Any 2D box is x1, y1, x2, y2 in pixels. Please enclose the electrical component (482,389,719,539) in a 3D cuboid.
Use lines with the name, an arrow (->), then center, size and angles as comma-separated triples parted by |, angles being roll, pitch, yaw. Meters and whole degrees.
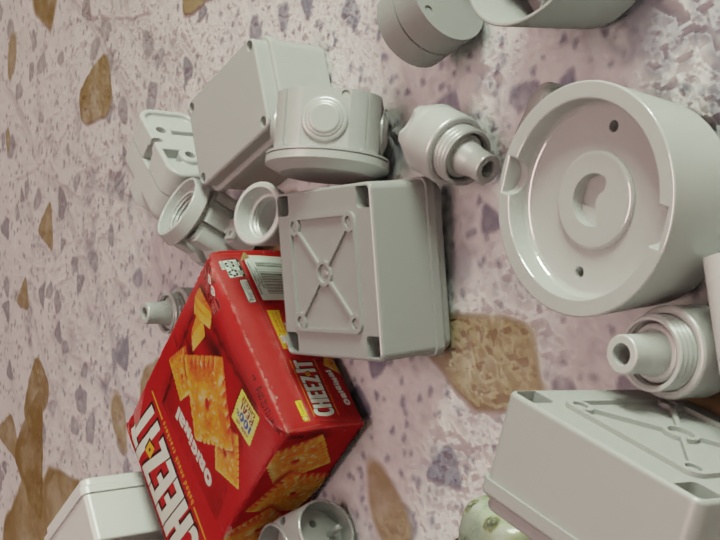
electrical component -> 0.129, 0.095, 0.457 | 0.109, 0.109, 0.056 | 28, 109, 51

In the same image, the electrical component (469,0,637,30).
electrical component -> 0.101, -0.168, 0.539 | 0.099, 0.064, 0.099 | -1, 89, 55

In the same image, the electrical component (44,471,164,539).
electrical component -> -0.196, 0.218, 0.910 | 0.108, 0.109, 0.056 | -50, 53, 42

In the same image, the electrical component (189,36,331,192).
electrical component -> -0.074, -0.111, 0.788 | 0.113, 0.057, 0.078 | -32, 64, 50

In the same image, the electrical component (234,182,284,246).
electrical component -> -0.049, -0.032, 0.745 | 0.044, 0.065, 0.044 | -10, 74, 37

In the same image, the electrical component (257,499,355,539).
electrical component -> -0.036, 0.210, 0.741 | 0.077, 0.044, 0.079 | -48, 53, 43

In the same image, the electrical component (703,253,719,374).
electrical component -> 0.173, 0.032, 0.453 | 0.043, 0.043, 0.081 | -18, 75, 53

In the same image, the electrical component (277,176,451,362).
electrical component -> 0.000, 0.000, 0.677 | 0.109, 0.056, 0.108 | -2, 93, 54

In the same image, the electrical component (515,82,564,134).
electrical component -> 0.097, -0.066, 0.568 | 0.035, 0.035, 0.061 | 52, 131, 41

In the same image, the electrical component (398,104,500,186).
electrical component -> 0.055, -0.069, 0.620 | 0.062, 0.043, 0.043 | 37, 119, 46

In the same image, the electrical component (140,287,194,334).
electrical component -> -0.149, 0.035, 0.887 | 0.048, 0.062, 0.048 | -2, 87, 54

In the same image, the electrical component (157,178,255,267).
electrical component -> -0.119, -0.035, 0.835 | 0.078, 0.057, 0.058 | -6, 57, 56

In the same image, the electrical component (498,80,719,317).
electrical component -> 0.124, -0.032, 0.507 | 0.108, 0.060, 0.108 | -1, 89, 55

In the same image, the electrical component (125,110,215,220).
electrical component -> -0.159, -0.084, 0.910 | 0.095, 0.054, 0.059 | 57, 132, 38

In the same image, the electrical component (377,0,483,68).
electrical component -> 0.044, -0.196, 0.629 | 0.074, 0.052, 0.138 | -28, 66, 51

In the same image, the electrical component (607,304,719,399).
electrical component -> 0.138, 0.037, 0.484 | 0.043, 0.062, 0.043 | -2, 88, 55

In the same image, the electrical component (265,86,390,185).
electrical component -> -0.020, -0.085, 0.695 | 0.080, 0.080, 0.051 | -3, 82, 54
